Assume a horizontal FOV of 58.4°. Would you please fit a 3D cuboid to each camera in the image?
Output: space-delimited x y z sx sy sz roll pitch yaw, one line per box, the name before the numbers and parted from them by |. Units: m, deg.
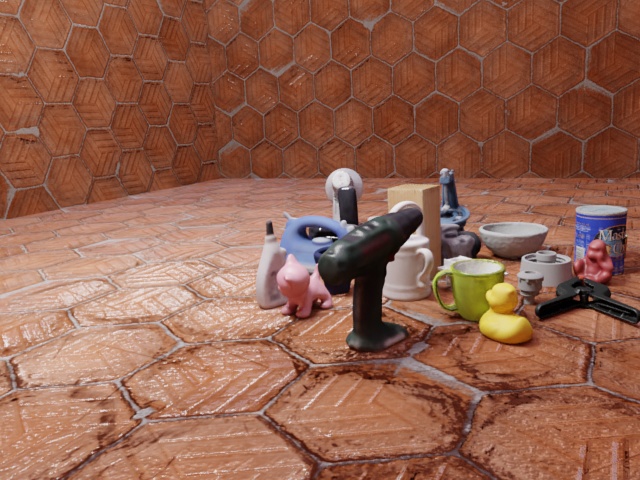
camera | 0.331 0.011 1.379 0.137 0.101 0.142 -10 14 -29

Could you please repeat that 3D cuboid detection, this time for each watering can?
watering can | 0.167 0.017 1.168 0.172 0.194 0.101 7 16 39

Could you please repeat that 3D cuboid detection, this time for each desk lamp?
desk lamp | 0.073 -0.111 1.745 0.118 0.213 0.203 -2 12 6

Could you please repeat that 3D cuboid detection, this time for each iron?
iron | 0.013 0.005 1.389 0.257 0.141 0.119 3 14 28

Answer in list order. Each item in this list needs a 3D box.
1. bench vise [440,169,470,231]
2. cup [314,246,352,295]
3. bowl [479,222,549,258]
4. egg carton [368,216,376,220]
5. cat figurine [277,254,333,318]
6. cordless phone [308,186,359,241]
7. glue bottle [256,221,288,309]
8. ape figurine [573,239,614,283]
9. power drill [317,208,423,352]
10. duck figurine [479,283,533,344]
bench vise | 0.344 -0.091 1.570 0.121 0.220 0.207 -2 12 7
cup | 0.030 0.064 1.217 0.092 0.095 0.117 -7 13 -17
bowl | 0.483 0.004 1.435 0.167 0.075 0.167 -3 12 1
egg carton | 0.199 -0.031 1.686 0.107 0.069 0.150 -6 12 -13
cat figurine | -0.035 0.083 1.092 0.067 0.118 0.128 6 15 38
cordless phone | 0.041 -0.055 1.559 0.147 0.185 0.094 -1 12 8
glue bottle | -0.094 0.046 1.142 0.078 0.173 0.037 -12 15 -37
ape figurine | 0.569 0.044 1.183 0.076 0.092 0.077 -9 14 -27
power drill | 0.093 0.063 0.931 0.075 0.208 0.230 9 17 44
duck figurine | 0.302 0.115 0.933 0.077 0.086 0.104 -6 12 -14
